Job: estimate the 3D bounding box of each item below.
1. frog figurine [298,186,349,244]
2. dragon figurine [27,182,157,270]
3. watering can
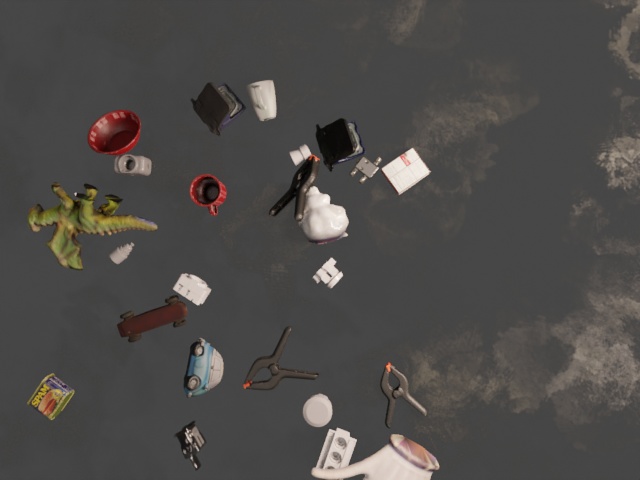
[{"bbox_3d":[0.004,-0.073,1.441,0.137,0.124,0.158,-11,98,24],"label":"frog figurine"},{"bbox_3d":[-0.692,-0.026,1.516,0.412,0.123,0.240,26,102,10],"label":"dragon figurine"},{"bbox_3d":[0.167,0.619,1.367,0.346,0.104,0.224,32,91,-12],"label":"watering can"}]
